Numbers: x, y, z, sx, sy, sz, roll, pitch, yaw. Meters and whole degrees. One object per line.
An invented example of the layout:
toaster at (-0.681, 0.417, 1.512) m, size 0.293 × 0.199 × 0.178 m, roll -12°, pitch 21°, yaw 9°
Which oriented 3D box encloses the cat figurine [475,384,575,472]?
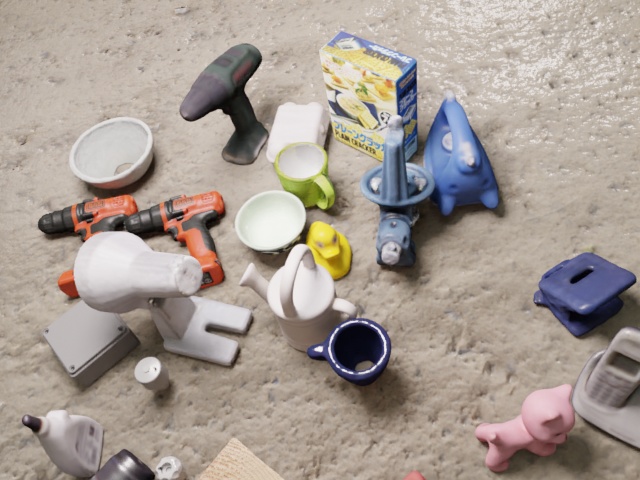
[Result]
cat figurine at (0.267, 0.235, 0.728) m, size 0.128 × 0.118 × 0.067 m, roll -19°, pitch 55°, yaw -4°

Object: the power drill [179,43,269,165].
power drill at (-0.166, -0.243, 1.065) m, size 0.075 × 0.209 × 0.230 m, roll 13°, pitch 60°, yaw 18°

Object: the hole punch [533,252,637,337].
hole punch at (0.382, 0.069, 0.836) m, size 0.109 × 0.091 × 0.101 m, roll -30°, pitch 57°, yaw -11°

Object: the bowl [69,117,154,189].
bowl at (-0.397, -0.159, 1.128) m, size 0.167 × 0.075 × 0.167 m, roll -4°, pitch 56°, yaw 7°

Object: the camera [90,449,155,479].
camera at (-0.277, 0.355, 0.748) m, size 0.142 × 0.101 × 0.137 m, roll 30°, pitch 66°, yaw 26°

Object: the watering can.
watering can at (-0.033, 0.081, 0.835) m, size 0.172 × 0.194 × 0.101 m, roll -5°, pitch 56°, yaw 6°

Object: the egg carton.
egg carton at (-0.040, -0.200, 1.100) m, size 0.107 × 0.069 × 0.150 m, roll 3°, pitch 57°, yaw 11°

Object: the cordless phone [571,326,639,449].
cordless phone at (0.403, 0.181, 0.701) m, size 0.147 × 0.185 × 0.094 m, roll 23°, pitch 63°, yaw 23°

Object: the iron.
iron at (0.235, -0.174, 0.992) m, size 0.118 × 0.142 × 0.258 m, roll -8°, pitch 56°, yaw 4°

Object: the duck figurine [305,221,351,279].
duck figurine at (0.009, 0.003, 0.945) m, size 0.077 × 0.086 × 0.104 m, roll -21°, pitch 56°, yaw -5°

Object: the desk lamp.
desk lamp at (-0.229, 0.081, 0.855) m, size 0.202 × 0.214 × 0.118 m, roll 10°, pitch 59°, yaw 16°

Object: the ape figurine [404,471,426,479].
ape figurine at (0.120, 0.325, 0.708) m, size 0.076 × 0.092 × 0.078 m, roll -1°, pitch 56°, yaw 9°

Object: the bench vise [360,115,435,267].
bench vise at (0.129, -0.071, 0.894) m, size 0.121 × 0.220 × 0.207 m, roll -13°, pitch 55°, yaw 1°

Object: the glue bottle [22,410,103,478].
glue bottle at (-0.350, 0.266, 0.776) m, size 0.037 × 0.173 × 0.078 m, roll -8°, pitch 56°, yaw 5°

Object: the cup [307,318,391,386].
cup at (0.045, 0.172, 0.821) m, size 0.117 × 0.095 × 0.091 m, roll -5°, pitch 56°, yaw 6°
